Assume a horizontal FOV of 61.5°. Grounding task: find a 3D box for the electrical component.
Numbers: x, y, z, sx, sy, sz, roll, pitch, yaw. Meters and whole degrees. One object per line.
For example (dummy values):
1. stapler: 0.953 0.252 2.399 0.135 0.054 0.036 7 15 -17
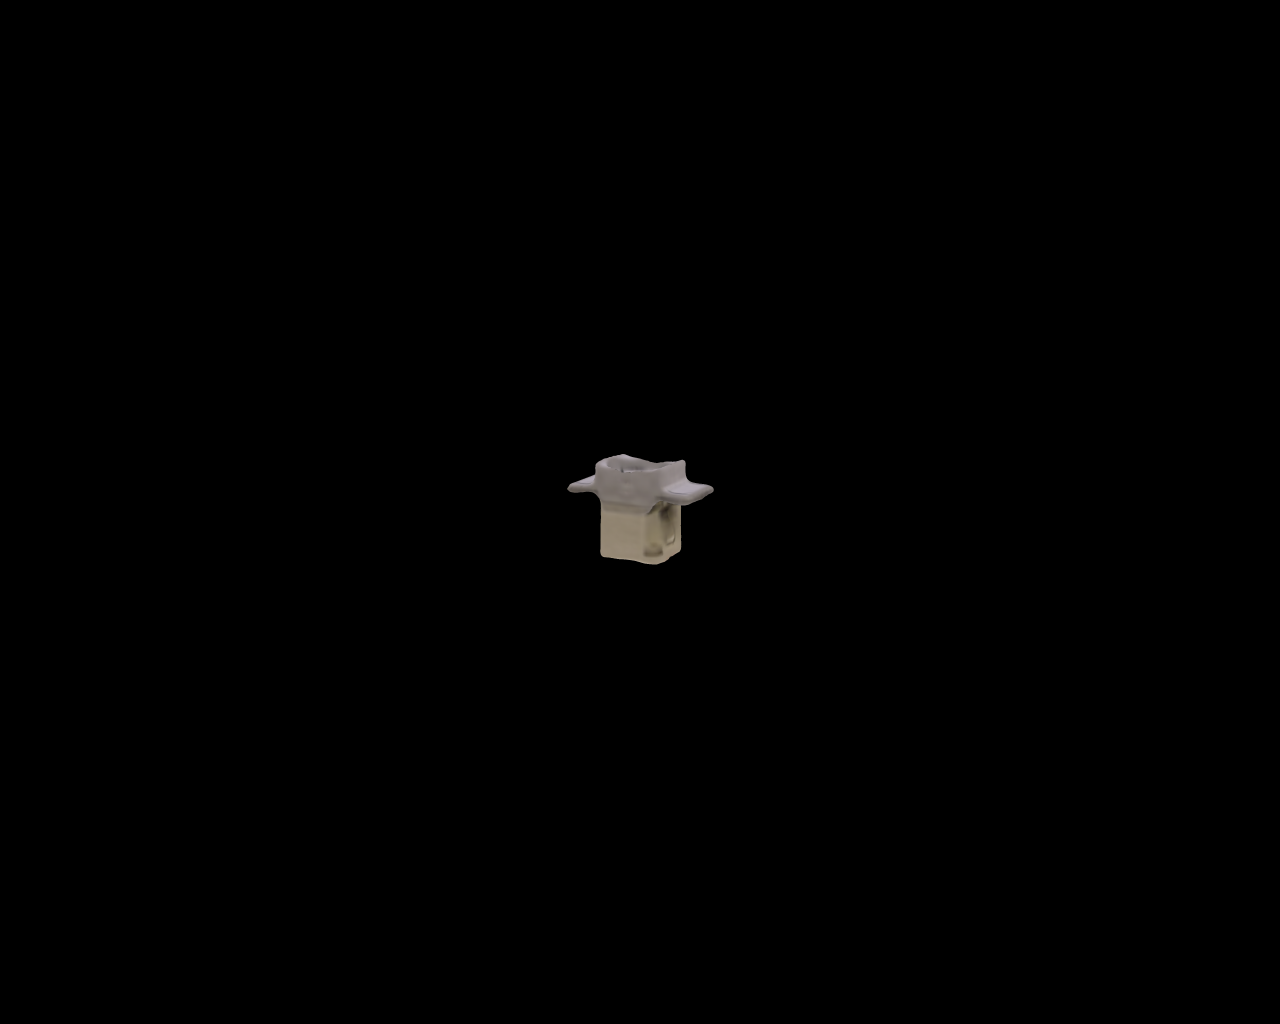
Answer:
1. electrical component: 0.001 -0.003 0.650 0.081 0.063 0.042 7 16 26
